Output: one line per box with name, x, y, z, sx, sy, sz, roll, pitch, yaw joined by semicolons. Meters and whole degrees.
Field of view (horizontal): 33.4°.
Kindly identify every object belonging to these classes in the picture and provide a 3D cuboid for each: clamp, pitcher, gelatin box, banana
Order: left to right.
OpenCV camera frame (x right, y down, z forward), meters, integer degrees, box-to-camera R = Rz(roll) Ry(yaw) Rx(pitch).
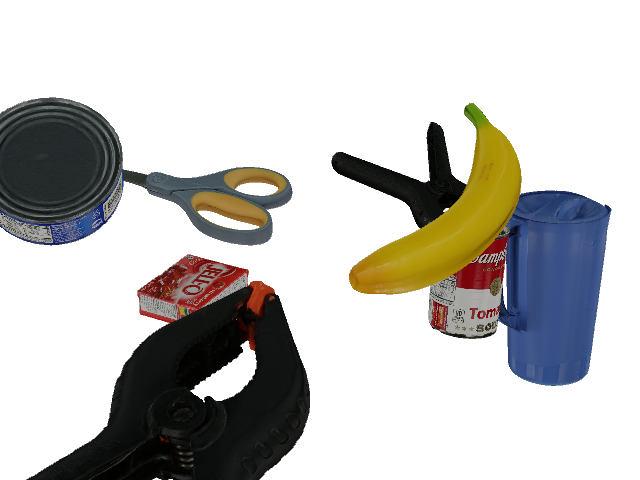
gelatin box;-0.122;0.049;1.039;0.073;0.030;0.089;14;31;26
clamp;-0.045;0.084;0.407;0.120;0.039;0.171;24;49;17
clamp;0.121;-0.053;1.226;0.164;0.210;0.036;-15;-38;-27
banana;0.092;-0.018;0.733;0.070;0.037;0.197;24;50;16
pitcher;0.296;0.065;1.399;0.149;0.243;0.144;4;21;15

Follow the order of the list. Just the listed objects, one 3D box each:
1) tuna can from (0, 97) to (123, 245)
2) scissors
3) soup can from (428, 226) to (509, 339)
tuna can;-0.161;-0.041;0.639;0.086;0.086;0.034;0;-27;-8
scissors;-0.108;-0.050;0.843;0.202;0.016;0.096;27;44;30
soup can;0.140;0.035;1.016;0.068;0.102;0.068;3;17;-1
